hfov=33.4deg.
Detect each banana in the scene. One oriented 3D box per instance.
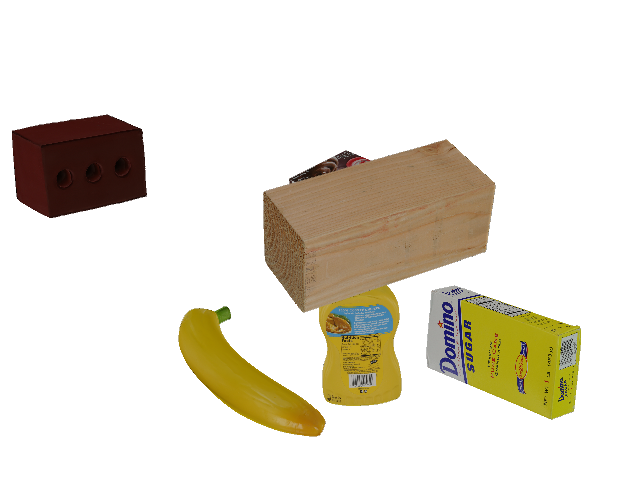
[{"bbox_3d":[-0.068,0.099,0.856,0.069,0.037,0.198,-11,30,-25],"label":"banana"}]

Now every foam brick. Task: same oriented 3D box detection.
[{"bbox_3d":[-0.170,-0.054,0.753,0.078,0.053,0.051,-16,28,-34],"label":"foam brick"}]

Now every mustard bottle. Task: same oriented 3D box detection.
[{"bbox_3d":[0.046,0.102,1.278,0.096,0.192,0.058,-3,20,1],"label":"mustard bottle"}]

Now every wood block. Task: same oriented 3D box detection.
[{"bbox_3d":[0.056,-0.017,1.043,0.205,0.090,0.091,-17,41,-22],"label":"wood block"}]

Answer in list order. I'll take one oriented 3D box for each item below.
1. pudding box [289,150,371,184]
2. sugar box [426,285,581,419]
[{"bbox_3d":[0.030,-0.069,1.361,0.090,0.039,0.113,25,42,36],"label":"pudding box"},{"bbox_3d":[0.188,0.114,1.126,0.048,0.093,0.177,-10,18,-42],"label":"sugar box"}]
